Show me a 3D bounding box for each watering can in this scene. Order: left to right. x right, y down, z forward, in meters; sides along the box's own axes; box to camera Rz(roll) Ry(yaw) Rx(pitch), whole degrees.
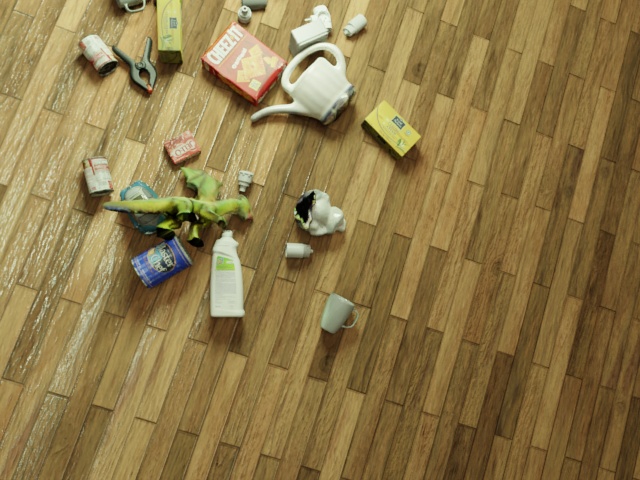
[{"bbox_3d":[-0.035,-0.445,1.605,0.224,0.104,0.347,41,92,-4],"label":"watering can"}]

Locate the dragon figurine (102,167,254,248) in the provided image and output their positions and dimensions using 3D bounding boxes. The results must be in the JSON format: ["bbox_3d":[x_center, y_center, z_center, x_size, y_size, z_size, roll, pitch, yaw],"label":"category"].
[{"bbox_3d":[-0.381,-0.118,1.480,0.409,0.119,0.249,18,41,-18],"label":"dragon figurine"}]

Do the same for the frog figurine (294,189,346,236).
[{"bbox_3d":[0.005,-0.079,1.578,0.159,0.122,0.139,14,71,-44],"label":"frog figurine"}]
